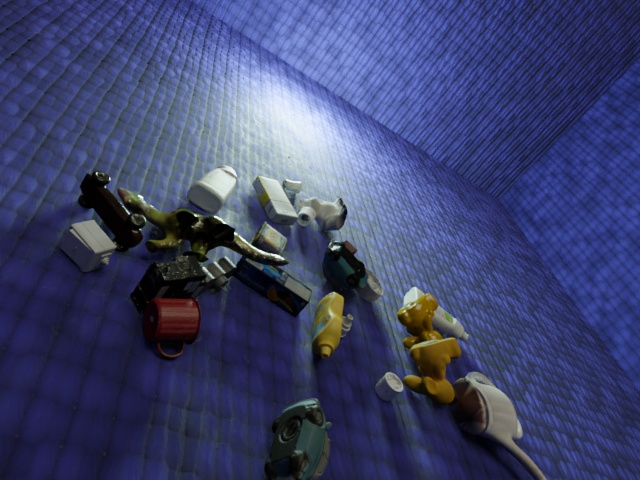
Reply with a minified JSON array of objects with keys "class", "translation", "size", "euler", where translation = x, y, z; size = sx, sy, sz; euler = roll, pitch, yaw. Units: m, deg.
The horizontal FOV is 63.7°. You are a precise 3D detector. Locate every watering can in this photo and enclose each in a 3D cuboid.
[{"class":"watering can","translation":[0.478,0.501,1.396],"size":[0.223,0.102,0.356],"euler":[21,31,-31]}]

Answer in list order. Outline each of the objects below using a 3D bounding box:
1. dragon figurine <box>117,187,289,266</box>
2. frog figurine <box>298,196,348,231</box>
[{"class":"dragon figurine","translation":[-0.285,-0.033,1.237],"size":[0.408,0.121,0.246],"euler":[20,14,-22]},{"class":"frog figurine","translation":[0.005,-0.089,1.767],"size":[0.159,0.119,0.141],"euler":[-6,49,-8]}]
